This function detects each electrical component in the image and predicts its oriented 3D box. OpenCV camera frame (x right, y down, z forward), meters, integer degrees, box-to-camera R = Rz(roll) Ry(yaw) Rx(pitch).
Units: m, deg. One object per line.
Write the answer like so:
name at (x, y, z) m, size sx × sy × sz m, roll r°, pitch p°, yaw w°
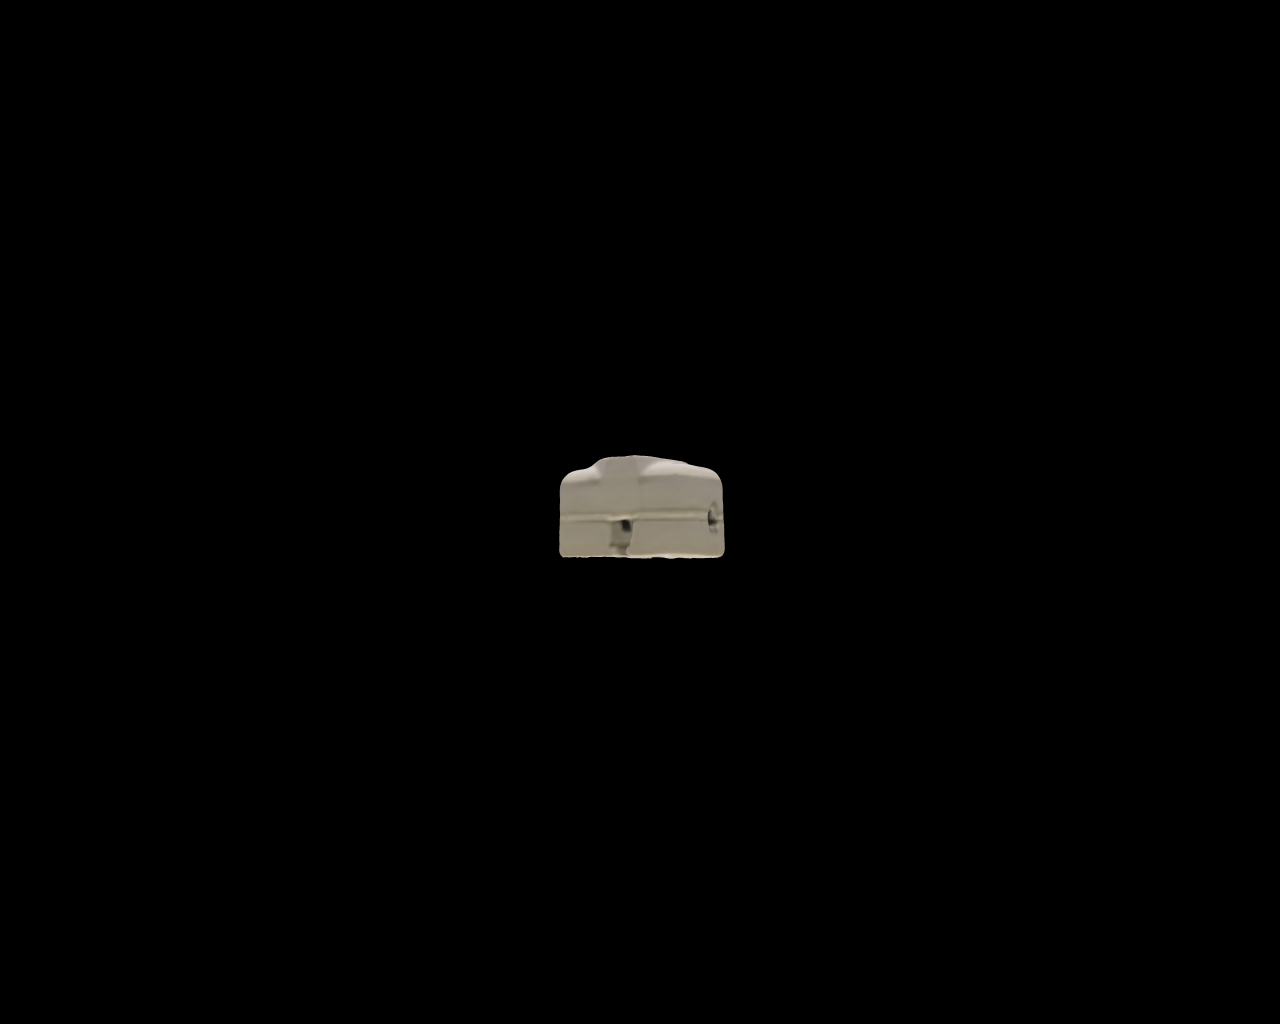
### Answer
electrical component at (0.001, -0.003, 0.650) m, size 0.095 × 0.059 × 0.054 m, roll -2°, pitch -4°, yaw 27°
